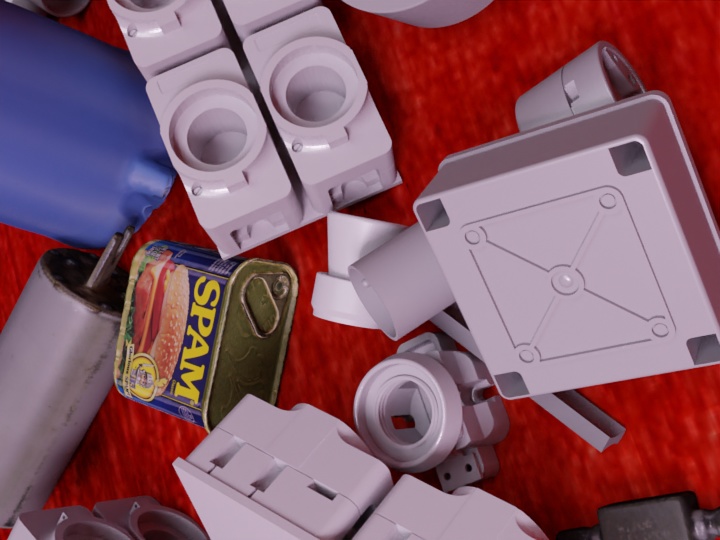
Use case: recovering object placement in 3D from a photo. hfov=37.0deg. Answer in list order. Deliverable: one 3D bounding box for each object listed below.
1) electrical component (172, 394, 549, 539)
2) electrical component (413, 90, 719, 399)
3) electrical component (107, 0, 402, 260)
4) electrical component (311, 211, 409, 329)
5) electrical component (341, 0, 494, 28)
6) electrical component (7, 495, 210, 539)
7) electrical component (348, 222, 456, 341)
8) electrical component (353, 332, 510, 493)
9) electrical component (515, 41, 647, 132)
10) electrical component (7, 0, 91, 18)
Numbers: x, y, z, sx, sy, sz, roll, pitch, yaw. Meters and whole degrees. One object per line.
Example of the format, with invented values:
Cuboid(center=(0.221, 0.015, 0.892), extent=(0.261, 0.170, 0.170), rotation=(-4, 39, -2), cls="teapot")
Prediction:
Cuboid(center=(0.012, 0.138, 0.503), extent=(0.186, 0.105, 0.060), rotation=(22, 53, 33), cls="electrical component")
Cuboid(center=(0.096, -0.008, 0.469), extent=(0.109, 0.056, 0.108), rotation=(-15, 111, 32), cls="electrical component")
Cuboid(center=(-0.064, -0.115, 0.578), extent=(0.105, 0.060, 0.186), rotation=(-24, 74, -1), cls="electrical component")
Cuboid(center=(0.000, 0.000, 0.566), extent=(0.045, 0.045, 0.055), rotation=(13, 93, 34), cls="electrical component")
Cuboid(center=(0.035, -0.176, 0.549), extent=(0.108, 0.060, 0.108), rotation=(-3, 84, 33), cls="electrical component")
Cuboid(center=(-0.103, 0.201, 0.581), extent=(0.186, 0.105, 0.060), rotation=(37, 106, 30), cls="electrical component")
Cuboid(center=(0.039, -0.005, 0.531), extent=(0.081, 0.043, 0.043), rotation=(-32, 64, -12), cls="electrical component")
Cuboid(center=(0.034, 0.070, 0.531), extent=(0.058, 0.057, 0.078), rotation=(-28, 71, 28), cls="electrical component")
Cuboid(center=(0.105, -0.070, 0.498), extent=(0.047, 0.055, 0.055), rotation=(-29, 71, 32), cls="electrical component")
Cuboid(center=(-0.228, -0.191, 0.734), extent=(0.077, 0.043, 0.079), rotation=(36, 105, 30), cls="electrical component")
